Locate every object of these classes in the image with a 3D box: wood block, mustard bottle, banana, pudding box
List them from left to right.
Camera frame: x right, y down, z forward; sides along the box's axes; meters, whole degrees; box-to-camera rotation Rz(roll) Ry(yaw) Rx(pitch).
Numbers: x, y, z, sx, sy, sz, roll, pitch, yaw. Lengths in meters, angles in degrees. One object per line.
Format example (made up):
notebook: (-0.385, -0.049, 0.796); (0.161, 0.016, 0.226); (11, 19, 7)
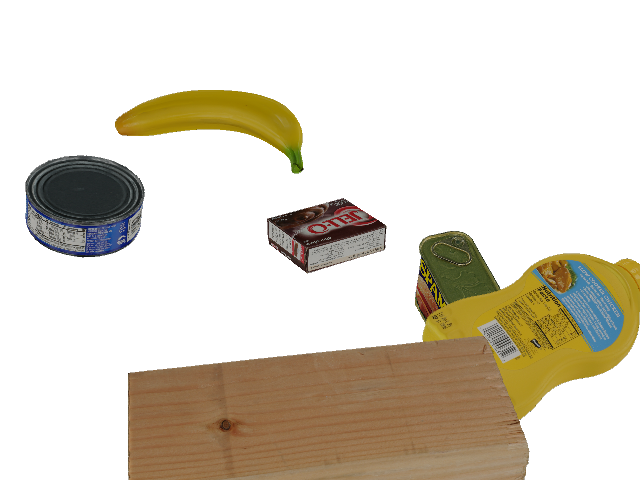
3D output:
banana: (-0.094, -0.111, 0.986); (0.198, 0.037, 0.069); (12, 47, 22)
wood block: (0.000, 0.123, 0.599); (0.206, 0.090, 0.091); (-5, 39, -6)
pudding box: (0.007, -0.007, 1.250); (0.113, 0.039, 0.090); (-18, 31, -28)
mustard bottle: (0.179, 0.062, 0.803); (0.191, 0.096, 0.058); (-25, -29, -17)

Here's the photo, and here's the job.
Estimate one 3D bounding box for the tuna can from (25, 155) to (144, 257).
tuna can: (-0.174, -0.025, 0.789); (0.086, 0.034, 0.086); (8, 36, -6)

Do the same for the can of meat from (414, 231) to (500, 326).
can of meat: (0.134, 0.056, 1.068); (0.057, 0.102, 0.084); (-12, -41, -13)
